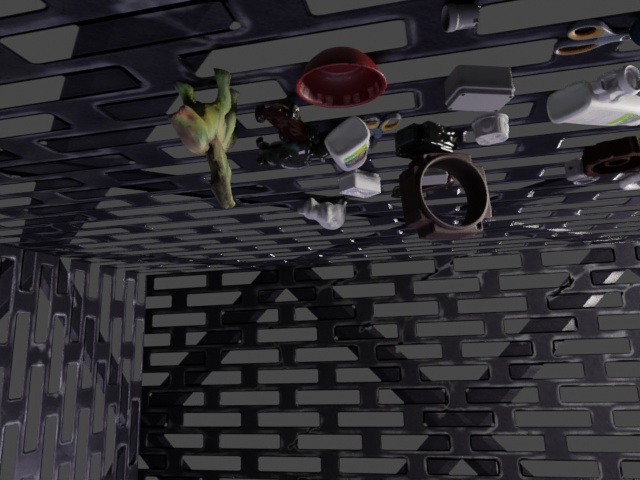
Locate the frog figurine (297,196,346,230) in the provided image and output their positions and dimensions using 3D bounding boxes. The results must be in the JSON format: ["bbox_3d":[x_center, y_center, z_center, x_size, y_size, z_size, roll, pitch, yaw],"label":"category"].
[{"bbox_3d":[0.005,-0.090,1.781,0.160,0.122,0.138,-10,-170,-18],"label":"frog figurine"}]

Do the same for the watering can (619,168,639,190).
[{"bbox_3d":[0.990,-0.196,1.394,0.225,0.105,0.344,-6,170,-14],"label":"watering can"}]

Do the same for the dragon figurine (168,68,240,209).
[{"bbox_3d":[-0.204,-0.175,1.007,0.122,0.246,0.405,-8,166,4],"label":"dragon figurine"}]
